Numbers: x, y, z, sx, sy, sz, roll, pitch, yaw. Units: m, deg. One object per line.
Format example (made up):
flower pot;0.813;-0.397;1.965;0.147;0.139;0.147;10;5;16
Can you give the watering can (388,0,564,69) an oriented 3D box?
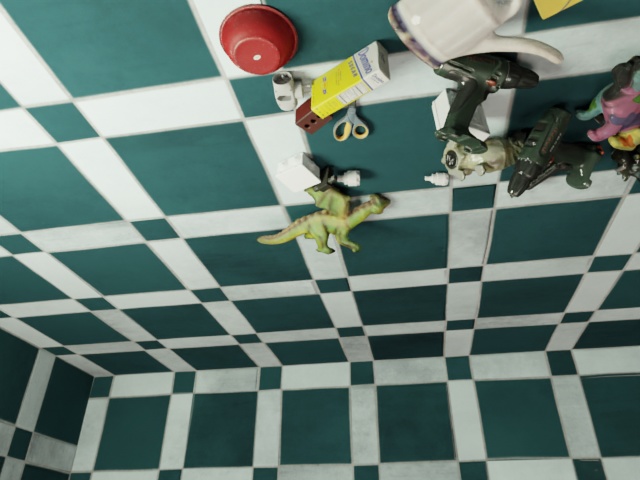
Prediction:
watering can;0.274;-0.396;0.946;0.344;0.106;0.221;38;133;-25

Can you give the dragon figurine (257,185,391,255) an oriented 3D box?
dragon figurine;0.005;-0.077;1.524;0.410;0.125;0.237;-2;130;0
